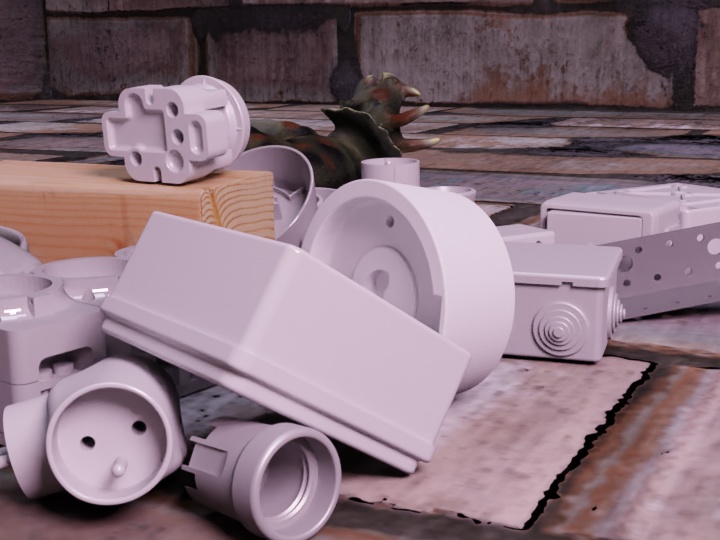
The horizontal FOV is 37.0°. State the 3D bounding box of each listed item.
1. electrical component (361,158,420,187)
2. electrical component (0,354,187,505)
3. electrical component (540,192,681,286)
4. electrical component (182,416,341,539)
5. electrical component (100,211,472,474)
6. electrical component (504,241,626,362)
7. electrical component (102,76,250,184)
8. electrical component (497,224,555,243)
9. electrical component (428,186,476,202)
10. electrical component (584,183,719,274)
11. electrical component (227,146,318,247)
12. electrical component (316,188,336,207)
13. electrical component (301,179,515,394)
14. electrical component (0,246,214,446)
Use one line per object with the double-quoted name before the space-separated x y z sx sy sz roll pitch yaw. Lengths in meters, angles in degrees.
"electrical component" 0.023 -0.041 0.803 0.043 0.081 0.043 -1 13 0
"electrical component" -0.109 0.063 0.408 0.079 0.043 0.077 -16 5 -6
"electrical component" 0.172 -0.015 0.723 0.096 0.061 0.061 8 15 33
"electrical component" -0.036 0.072 0.381 0.040 0.040 0.046 -12 11 -42
"electrical component" -0.031 0.028 0.436 0.109 0.056 0.109 32 -11 -39
"electrical component" 0.100 0.016 0.610 0.100 0.048 0.100 3 13 18
"electrical component" -0.102 -0.083 0.629 0.078 0.058 0.057 6 18 31
"electrical component" 0.073 -0.004 0.710 0.083 0.047 0.076 -7 13 -29
"electrical component" 0.068 -0.035 0.835 0.045 0.055 0.045 -1 12 0
"electrical component" 0.239 -0.030 0.801 0.109 0.056 0.109 -8 14 -30
"electrical component" -0.074 -0.034 0.740 0.099 0.064 0.099 -7 48 7
"electrical component" -0.044 -0.024 0.825 0.099 0.064 0.099 -5 25 3
"electrical component" 0.025 0.012 0.509 0.060 0.108 0.108 -2 11 -39
"electrical component" -0.131 0.029 0.531 0.089 0.061 0.150 9 15 37
